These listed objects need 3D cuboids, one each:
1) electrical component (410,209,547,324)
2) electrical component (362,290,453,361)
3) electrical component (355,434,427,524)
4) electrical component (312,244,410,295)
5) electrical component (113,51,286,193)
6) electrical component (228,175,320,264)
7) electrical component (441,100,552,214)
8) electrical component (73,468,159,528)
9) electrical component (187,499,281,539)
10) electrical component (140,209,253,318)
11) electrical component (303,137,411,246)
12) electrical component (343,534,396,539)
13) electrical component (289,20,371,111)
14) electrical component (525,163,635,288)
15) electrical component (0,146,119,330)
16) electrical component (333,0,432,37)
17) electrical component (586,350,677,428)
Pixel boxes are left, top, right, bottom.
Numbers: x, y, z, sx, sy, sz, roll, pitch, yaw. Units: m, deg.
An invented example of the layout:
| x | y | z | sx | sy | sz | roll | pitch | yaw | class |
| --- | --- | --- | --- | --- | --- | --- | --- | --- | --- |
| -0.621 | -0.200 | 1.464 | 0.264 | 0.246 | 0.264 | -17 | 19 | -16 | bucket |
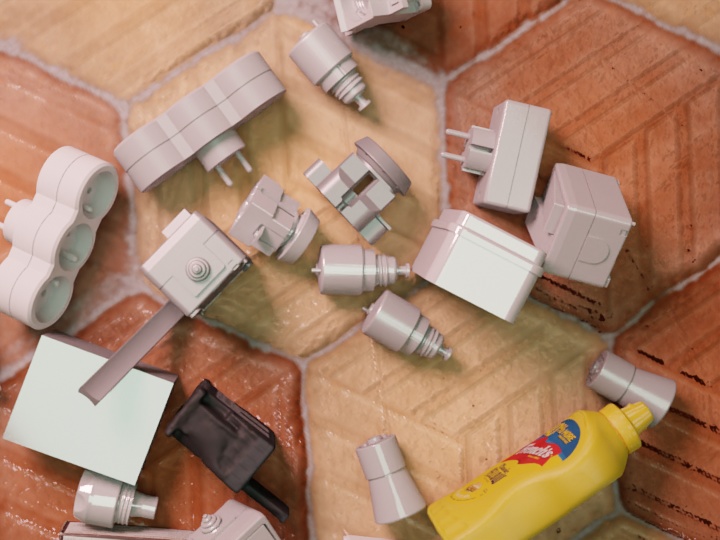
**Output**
| x | y | z | sx | sy | sz | roll | pitch | yaw | class |
| --- | --- | --- | --- | --- | --- | --- | --- | --- | --- |
| 0.089 | -0.006 | 0.826 | 0.078 | 0.113 | 0.057 | 27 | 92 | -5 | electrical component |
| 0.038 | 0.048 | 0.859 | 0.078 | 0.040 | 0.040 | 30 | 89 | -5 | electrical component |
| 0.022 | 0.165 | 0.861 | 0.044 | 0.044 | 0.065 | -20 | 88 | -4 | electrical component |
| 0.000 | 0.000 | 0.855 | 0.078 | 0.040 | 0.040 | 1 | 91 | -5 | electrical component |
| -0.114 | -0.101 | 0.836 | 0.138 | 0.052 | 0.073 | -36 | 94 | -3 | electrical component |
| -0.066 | -0.037 | 0.842 | 0.055 | 0.066 | 0.048 | 33 | 123 | -13 | electrical component |
| 0.103 | -0.093 | 0.858 | 0.076 | 0.047 | 0.083 | 12 | 90 | -5 | electrical component |
| -0.190 | 0.180 | 0.841 | 0.062 | 0.043 | 0.043 | 13 | 90 | -6 | electrical component |
| -0.090 | 0.224 | 0.821 | 0.062 | 0.061 | 0.096 | -40 | 114 | -26 | electrical component |
| -0.126 | -0.006 | 0.815 | 0.061 | 0.096 | 0.061 | 44 | 88 | -1 | electrical component |
| 0.003 | -0.067 | 0.845 | 0.057 | 0.058 | 0.078 | -44 | 95 | 0 | electrical component |
| 0.013 | 0.266 | 0.852 | 0.061 | 0.062 | 0.096 | 7 | 91 | -5 | electrical component |
| -0.021 | -0.159 | 0.849 | 0.040 | 0.040 | 0.078 | -41 | 94 | -3 | electrical component |
| 0.169 | -0.040 | 0.846 | 0.061 | 0.096 | 0.061 | 14 | 120 | -6 | electrical component |
| -0.248 | -0.031 | 0.827 | 0.074 | 0.052 | 0.138 | 23 | 89 | 17 | electrical component |
| 0.018 | -0.214 | 0.835 | 0.064 | 0.081 | 0.042 | -17 | 95 | -33 | electrical component |
| 0.218 | 0.094 | 0.877 | 0.065 | 0.044 | 0.044 | 29 | 89 | 0 | electrical component |
